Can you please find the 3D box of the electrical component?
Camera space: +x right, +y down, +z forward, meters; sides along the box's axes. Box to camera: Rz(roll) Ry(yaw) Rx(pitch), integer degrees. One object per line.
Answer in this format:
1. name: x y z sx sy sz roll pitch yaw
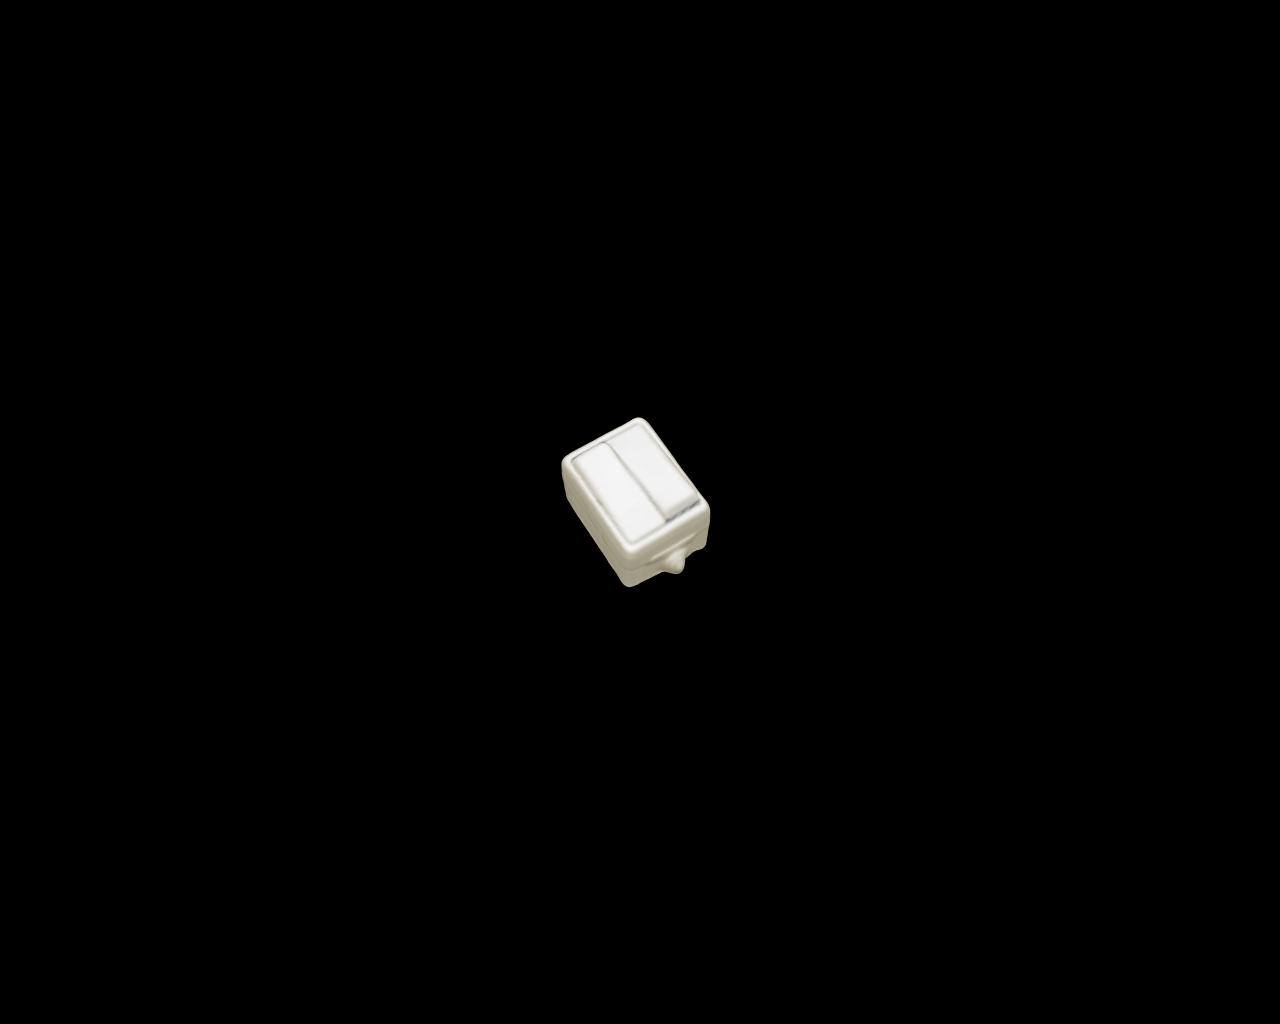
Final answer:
1. electrical component: 0.001 -0.003 0.650 0.062 0.096 0.061 -29 -24 -14
